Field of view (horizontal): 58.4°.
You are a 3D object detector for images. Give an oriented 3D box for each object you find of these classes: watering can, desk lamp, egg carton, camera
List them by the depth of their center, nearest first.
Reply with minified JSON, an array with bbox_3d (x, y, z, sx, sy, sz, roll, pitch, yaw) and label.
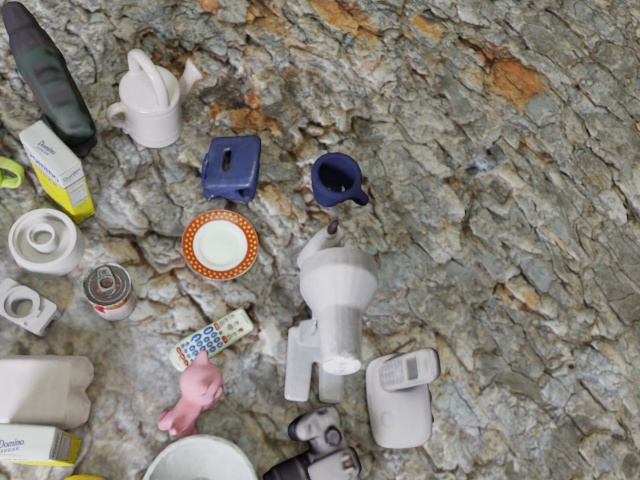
[{"bbox_3d":[-0.409,0.222,0.832,0.150,0.069,0.107,2,69,-11],"label":"egg carton"},{"bbox_3d":[-0.017,0.337,0.857,0.137,0.100,0.143,-18,74,-18],"label":"camera"},{"bbox_3d":[0.018,0.137,0.879,0.118,0.213,0.203,6,68,-10],"label":"desk lamp"},{"bbox_3d":[-0.281,-0.252,0.971,0.101,0.194,0.173,33,66,2],"label":"watering can"}]

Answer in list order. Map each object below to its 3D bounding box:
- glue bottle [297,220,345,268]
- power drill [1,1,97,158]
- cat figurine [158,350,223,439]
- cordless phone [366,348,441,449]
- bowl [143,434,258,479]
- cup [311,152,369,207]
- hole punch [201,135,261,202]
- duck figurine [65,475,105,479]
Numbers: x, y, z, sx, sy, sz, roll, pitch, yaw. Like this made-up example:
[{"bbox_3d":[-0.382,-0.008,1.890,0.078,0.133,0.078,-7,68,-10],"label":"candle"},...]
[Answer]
[{"bbox_3d":[0.009,0.003,0.950,0.078,0.173,0.037,-36,80,-22],"label":"glue bottle"},{"bbox_3d":[-0.429,-0.233,0.924,0.076,0.208,0.229,-29,78,-20],"label":"power drill"},{"bbox_3d":[-0.187,0.233,0.850,0.067,0.117,0.128,30,66,0],"label":"cat figurine"},{"bbox_3d":[0.138,0.241,0.882,0.094,0.185,0.147,-3,70,-13],"label":"cordless phone"},{"bbox_3d":[-0.173,0.370,0.825,0.167,0.074,0.167,4,69,-11],"label":"bowl"},{"bbox_3d":[0.033,-0.091,1.033,0.117,0.095,0.092,38,67,4],"label":"cup"},{"bbox_3d":[-0.156,-0.129,1.008,0.101,0.091,0.108,8,68,-9],"label":"hole punch"},{"bbox_3d":[-0.340,0.365,0.784,0.105,0.086,0.077,-15,73,-17],"label":"duck figurine"}]
